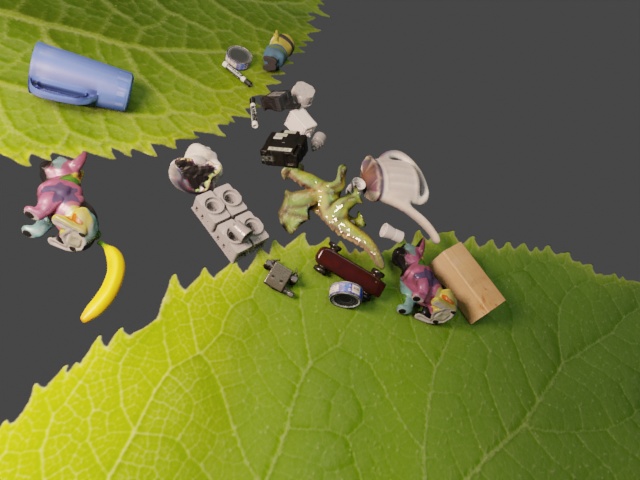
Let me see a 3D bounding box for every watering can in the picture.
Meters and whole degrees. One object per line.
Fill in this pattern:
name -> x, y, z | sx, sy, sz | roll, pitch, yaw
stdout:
watering can -> 0.244, -0.144, 1.578 | 0.224, 0.102, 0.355 | 3, 55, -23

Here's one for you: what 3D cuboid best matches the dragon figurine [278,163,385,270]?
dragon figurine -> 0.004, -0.073, 1.442 | 0.244, 0.119, 0.418 | -15, 62, -14

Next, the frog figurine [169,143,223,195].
frog figurine -> -0.329, -0.189, 1.362 | 0.138, 0.120, 0.162 | -11, 23, -13
